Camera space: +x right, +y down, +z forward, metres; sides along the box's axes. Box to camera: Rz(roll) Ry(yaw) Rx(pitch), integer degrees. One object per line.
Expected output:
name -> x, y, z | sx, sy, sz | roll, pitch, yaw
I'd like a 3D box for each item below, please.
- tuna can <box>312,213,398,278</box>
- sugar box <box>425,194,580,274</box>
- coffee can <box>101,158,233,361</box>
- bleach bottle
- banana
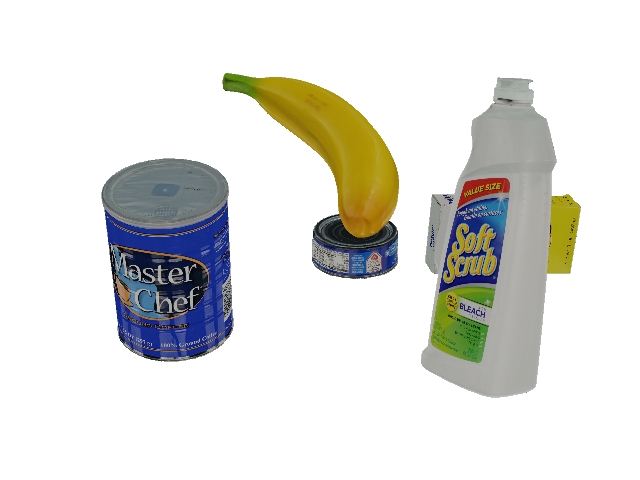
tuna can -> 0.034, 0.004, 1.054 | 0.086, 0.034, 0.086 | 0, 25, 0
sugar box -> 0.220, -0.007, 1.297 | 0.176, 0.093, 0.048 | -2, 23, -10
coffee can -> -0.126, 0.016, 0.902 | 0.103, 0.140, 0.103 | 0, 33, 0
bleach bottle -> 0.140, -0.006, 0.869 | 0.067, 0.251, 0.103 | -5, 15, -33
banana -> 0.006, -0.056, 0.656 | 0.069, 0.037, 0.198 | -14, 36, -22
